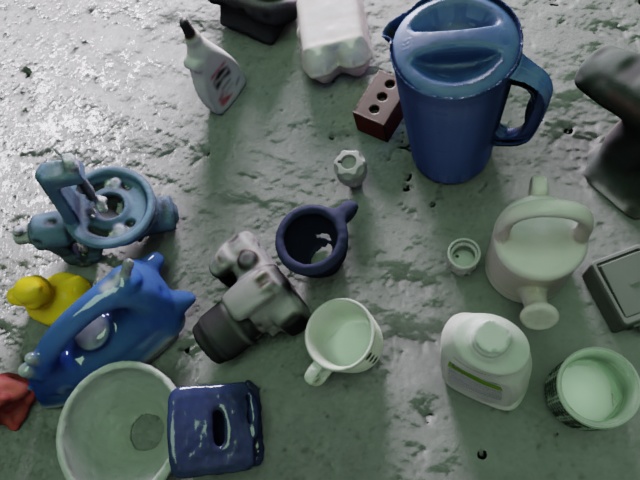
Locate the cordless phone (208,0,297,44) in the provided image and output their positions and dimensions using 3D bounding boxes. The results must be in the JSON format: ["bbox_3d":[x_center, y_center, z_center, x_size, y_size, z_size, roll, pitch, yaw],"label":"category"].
[{"bbox_3d":[-0.115,-0.395,0.849,0.147,0.185,0.094,22,77,18],"label":"cordless phone"}]

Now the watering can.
[{"bbox_3d":[0.242,0.009,0.630,0.101,0.194,0.173,-18,69,6],"label":"watering can"}]

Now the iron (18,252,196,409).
[{"bbox_3d":[-0.295,0.122,0.732,0.258,0.142,0.118,-43,68,-5],"label":"iron"}]

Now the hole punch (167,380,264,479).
[{"bbox_3d":[-0.123,0.224,0.688,0.101,0.091,0.108,-11,69,8],"label":"hole punch"}]

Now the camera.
[{"bbox_3d":[-0.104,0.079,0.729,0.137,0.101,0.143,-38,68,-3],"label":"camera"}]

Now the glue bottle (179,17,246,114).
[{"bbox_3d":[-0.161,-0.255,0.817,0.037,0.173,0.078,27,79,19],"label":"glue bottle"}]

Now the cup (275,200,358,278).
[{"bbox_3d":[0.007,0.003,0.735,0.118,0.095,0.091,-42,68,-4],"label":"cup"}]

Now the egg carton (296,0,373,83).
[{"bbox_3d":[0.019,-0.310,0.854,0.107,0.069,0.150,-11,69,8],"label":"egg carton"}]

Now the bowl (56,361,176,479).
[{"bbox_3d":[-0.234,0.239,0.715,0.167,0.075,0.167,-4,71,11],"label":"bowl"}]

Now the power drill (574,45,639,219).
[{"bbox_3d":[0.376,-0.106,0.634,0.075,0.209,0.229,-40,68,-3],"label":"power drill"}]

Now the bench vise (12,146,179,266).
[{"bbox_3d":[-0.315,-0.031,0.746,0.207,0.220,0.121,-32,68,0],"label":"bench vise"}]

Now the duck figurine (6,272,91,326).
[{"bbox_3d":[-0.379,0.075,0.796,0.104,0.086,0.077,-9,70,9],"label":"duck figurine"}]

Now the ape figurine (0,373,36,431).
[{"bbox_3d":[-0.424,0.210,0.755,0.078,0.092,0.076,-22,68,4],"label":"ape figurine"}]
